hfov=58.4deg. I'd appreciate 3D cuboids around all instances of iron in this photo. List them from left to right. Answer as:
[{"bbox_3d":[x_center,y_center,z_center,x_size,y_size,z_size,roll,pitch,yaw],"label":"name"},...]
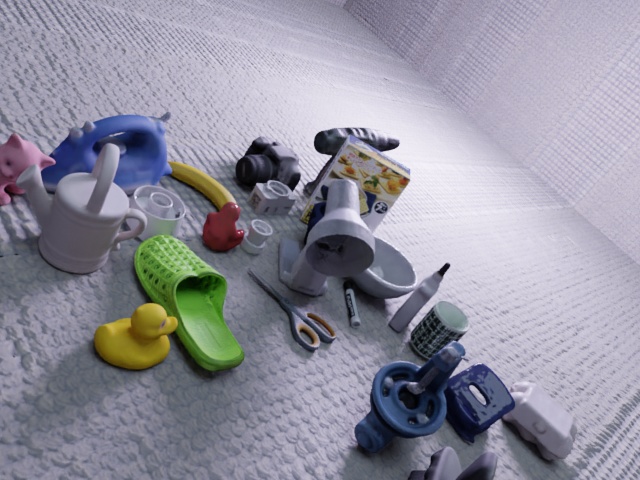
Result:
[{"bbox_3d":[-0.368,-0.161,0.995,0.118,0.141,0.259,44,31,17],"label":"iron"}]

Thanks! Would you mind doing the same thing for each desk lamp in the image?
[{"bbox_3d":[0.010,0.004,1.054,0.118,0.213,0.203,21,32,-21],"label":"desk lamp"}]

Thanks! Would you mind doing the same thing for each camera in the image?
[{"bbox_3d":[-0.126,-0.175,1.293,0.137,0.100,0.143,-7,49,-49],"label":"camera"}]

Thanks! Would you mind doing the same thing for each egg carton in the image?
[{"bbox_3d":[0.421,0.347,1.105,0.150,0.069,0.107,43,31,15],"label":"egg carton"}]

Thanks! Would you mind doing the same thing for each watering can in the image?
[{"bbox_3d":[-0.335,-0.053,0.818,0.173,0.194,0.100,2,43,-43],"label":"watering can"}]

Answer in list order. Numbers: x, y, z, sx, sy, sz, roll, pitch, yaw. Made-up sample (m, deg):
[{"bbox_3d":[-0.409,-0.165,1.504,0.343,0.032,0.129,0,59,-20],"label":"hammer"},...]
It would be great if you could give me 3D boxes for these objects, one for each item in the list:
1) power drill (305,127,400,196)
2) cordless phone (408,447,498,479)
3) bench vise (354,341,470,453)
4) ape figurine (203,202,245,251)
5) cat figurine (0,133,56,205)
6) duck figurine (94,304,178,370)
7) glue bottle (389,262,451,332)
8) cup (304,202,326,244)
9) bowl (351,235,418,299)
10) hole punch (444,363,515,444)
[{"bbox_3d":[0.064,-0.187,1.387,0.230,0.208,0.075,4,41,-41],"label":"power drill"},{"bbox_3d":[0.193,0.335,0.784,0.094,0.185,0.148,36,30,5],"label":"cordless phone"},{"bbox_3d":[0.156,0.213,0.889,0.121,0.219,0.208,36,30,4],"label":"bench vise"},{"bbox_3d":[-0.172,-0.030,1.046,0.077,0.092,0.076,40,30,11],"label":"ape figurine"},{"bbox_3d":[-0.473,-0.122,0.859,0.128,0.117,0.067,31,30,-6],"label":"cat figurine"},{"bbox_3d":[-0.242,0.120,0.768,0.105,0.086,0.077,11,37,-35],"label":"duck figurine"},{"bbox_3d":[0.204,0.108,1.134,0.037,0.173,0.078,39,30,9],"label":"glue bottle"},{"bbox_3d":[0.000,-0.016,1.192,0.091,0.095,0.118,46,32,20],"label":"cup"},{"bbox_3d":[0.118,0.069,1.205,0.168,0.074,0.167,25,31,-16],"label":"bowl"},{"bbox_3d":[0.278,0.289,1.027,0.101,0.091,0.108,-3,46,-46],"label":"hole punch"}]
